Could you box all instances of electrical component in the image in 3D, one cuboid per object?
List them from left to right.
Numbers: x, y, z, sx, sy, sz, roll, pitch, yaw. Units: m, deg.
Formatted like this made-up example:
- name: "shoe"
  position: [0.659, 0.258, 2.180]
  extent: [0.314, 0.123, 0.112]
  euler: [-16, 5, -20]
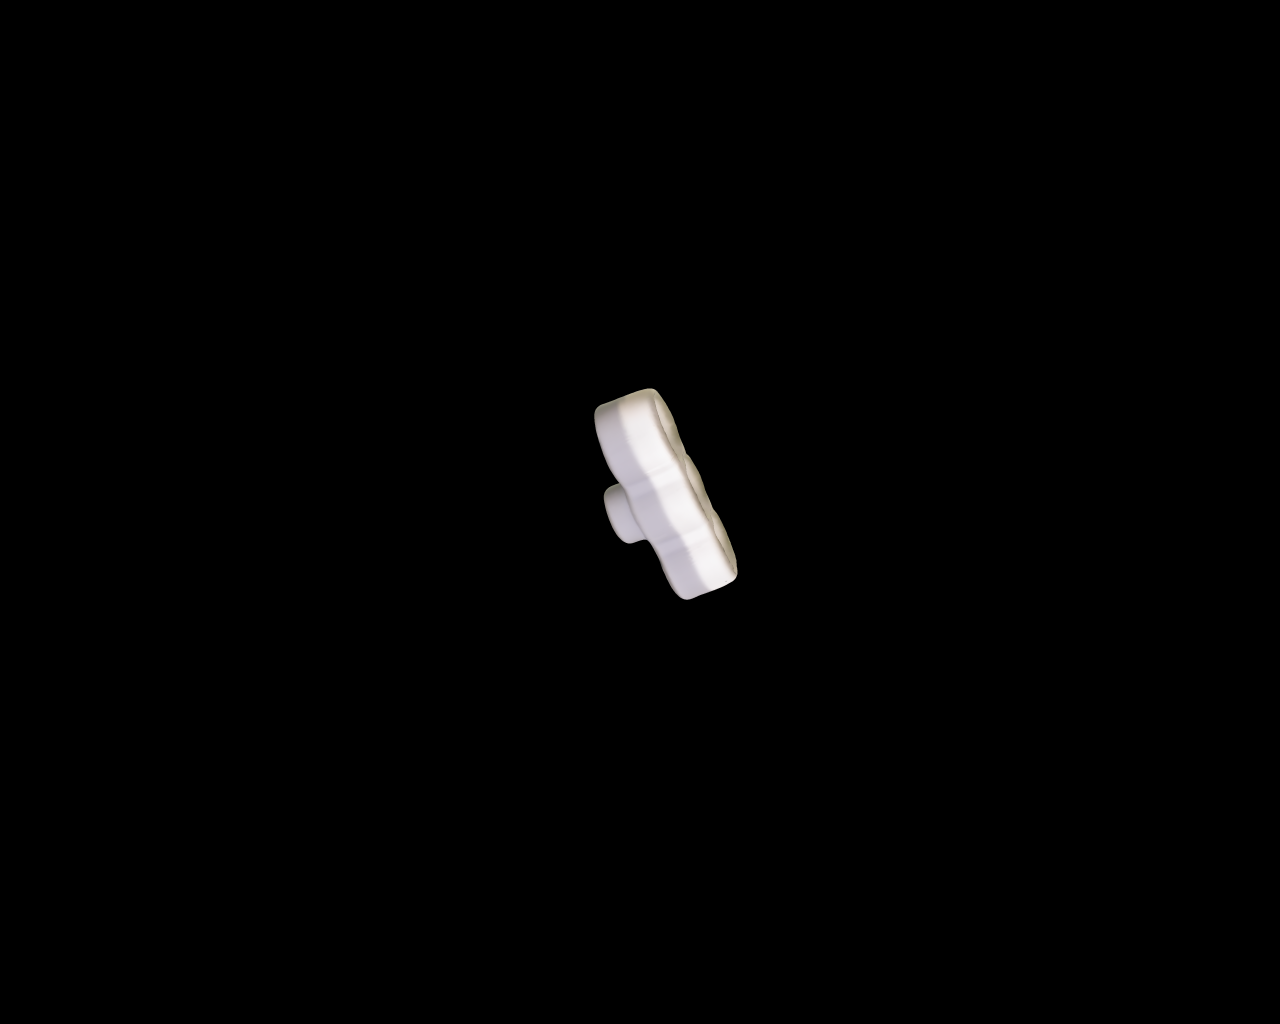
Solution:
- name: "electrical component"
  position: [0.001, -0.003, 0.650]
  extent: [0.074, 0.138, 0.052]
  euler: [-21, 28, 12]
